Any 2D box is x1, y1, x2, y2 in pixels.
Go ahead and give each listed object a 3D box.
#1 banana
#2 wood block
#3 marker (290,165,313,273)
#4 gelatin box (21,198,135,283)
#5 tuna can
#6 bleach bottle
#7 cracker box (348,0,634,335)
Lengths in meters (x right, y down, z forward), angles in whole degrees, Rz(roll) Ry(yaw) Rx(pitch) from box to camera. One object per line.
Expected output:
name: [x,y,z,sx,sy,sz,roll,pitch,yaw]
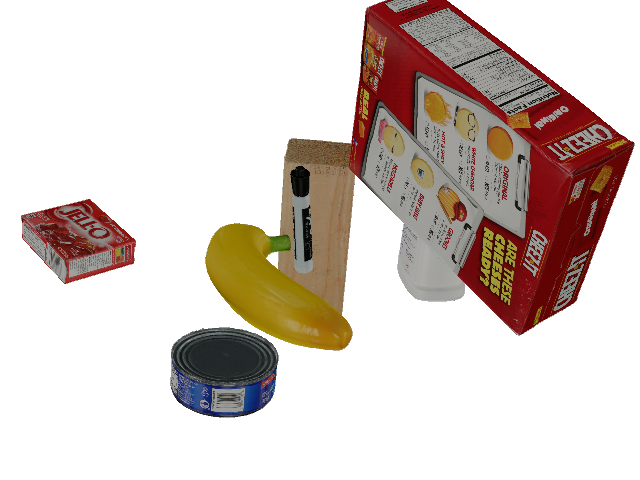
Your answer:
banana: [-0.035,0.022,0.674,0.069,0.037,0.198,-4,19,-11]
wood block: [-0.006,-0.017,1.370,0.090,0.206,0.090,5,25,1]
marker: [-0.018,-0.020,1.042,0.020,0.121,0.020,-1,37,1]
gelatin box: [-0.226,-0.002,0.994,0.073,0.030,0.089,-17,40,-36]
tuna can: [-0.077,0.105,0.856,0.086,0.034,0.086,5,25,-2]
bleach bottle: [0.134,-0.065,1.192,0.068,0.251,0.102,-1,24,-12]
cracker box: [0.115,-0.062,0.791,0.072,0.164,0.214,-26,54,-26]
